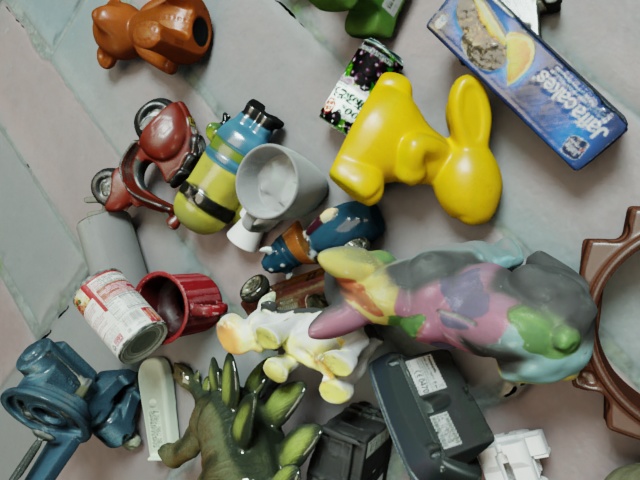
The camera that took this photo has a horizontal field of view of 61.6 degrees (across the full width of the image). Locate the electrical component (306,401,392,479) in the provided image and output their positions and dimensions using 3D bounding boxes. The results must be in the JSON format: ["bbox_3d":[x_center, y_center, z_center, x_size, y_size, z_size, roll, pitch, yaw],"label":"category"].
[{"bbox_3d":[0.031,0.255,0.583,0.058,0.115,0.134,12,93,28],"label":"electrical component"}]

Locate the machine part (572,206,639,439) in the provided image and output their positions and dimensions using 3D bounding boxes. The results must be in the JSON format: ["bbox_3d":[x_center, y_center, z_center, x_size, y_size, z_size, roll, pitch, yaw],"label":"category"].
[{"bbox_3d":[0.326,0.074,0.456,0.201,0.087,0.201,7,91,27],"label":"machine part"}]

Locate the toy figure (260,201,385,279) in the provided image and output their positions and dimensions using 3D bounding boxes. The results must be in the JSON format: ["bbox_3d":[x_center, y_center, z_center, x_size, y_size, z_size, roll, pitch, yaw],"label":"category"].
[{"bbox_3d":[-0.001,0.000,0.634,0.155,0.058,0.064,-21,100,22],"label":"toy figure"}]

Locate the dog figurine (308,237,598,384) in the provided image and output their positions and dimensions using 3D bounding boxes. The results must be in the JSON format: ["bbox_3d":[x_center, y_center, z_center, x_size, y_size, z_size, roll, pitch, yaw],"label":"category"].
[{"bbox_3d":[0.103,0.058,0.485,0.192,0.219,0.108,-135,49,-65],"label":"dog figurine"}]

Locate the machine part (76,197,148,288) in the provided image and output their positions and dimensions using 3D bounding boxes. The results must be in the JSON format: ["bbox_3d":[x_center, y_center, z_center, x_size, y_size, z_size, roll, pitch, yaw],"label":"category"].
[{"bbox_3d":[-0.286,0.048,0.767,0.079,0.079,0.243,-26,77,24],"label":"machine part"}]

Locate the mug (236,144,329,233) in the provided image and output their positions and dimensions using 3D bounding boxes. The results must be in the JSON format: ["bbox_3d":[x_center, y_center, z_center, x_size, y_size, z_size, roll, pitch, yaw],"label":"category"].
[{"bbox_3d":[-0.040,-0.053,0.629,0.081,0.107,0.109,37,108,23],"label":"mug"}]

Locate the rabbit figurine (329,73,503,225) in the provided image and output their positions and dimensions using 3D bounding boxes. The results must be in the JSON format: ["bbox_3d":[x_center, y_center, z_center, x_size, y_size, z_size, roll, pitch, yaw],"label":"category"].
[{"bbox_3d":[0.116,-0.088,0.564,0.173,0.122,0.162,32,93,7],"label":"rabbit figurine"}]

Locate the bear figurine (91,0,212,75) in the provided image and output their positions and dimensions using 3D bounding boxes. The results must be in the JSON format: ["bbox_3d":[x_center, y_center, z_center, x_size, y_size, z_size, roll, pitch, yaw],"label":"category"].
[{"bbox_3d":[-0.251,-0.297,0.730,0.196,0.132,0.120,13,89,20],"label":"bear figurine"}]

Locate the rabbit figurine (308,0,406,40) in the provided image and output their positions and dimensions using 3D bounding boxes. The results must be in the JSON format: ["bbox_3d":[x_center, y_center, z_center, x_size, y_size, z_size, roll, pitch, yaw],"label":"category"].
[{"bbox_3d":[0.014,-0.326,0.604,0.170,0.121,0.159,32,110,38],"label":"rabbit figurine"}]

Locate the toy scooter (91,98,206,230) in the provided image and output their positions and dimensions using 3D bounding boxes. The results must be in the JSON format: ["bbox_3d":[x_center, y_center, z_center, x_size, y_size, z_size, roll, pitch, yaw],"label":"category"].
[{"bbox_3d":[-0.216,-0.093,0.731,0.135,0.075,0.184,40,97,11],"label":"toy scooter"}]

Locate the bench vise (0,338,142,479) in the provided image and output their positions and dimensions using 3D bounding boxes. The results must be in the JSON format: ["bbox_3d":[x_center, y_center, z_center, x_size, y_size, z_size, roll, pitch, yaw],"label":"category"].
[{"bbox_3d":[-0.335,0.255,0.693,0.129,0.241,0.223,-1,131,20],"label":"bench vise"}]

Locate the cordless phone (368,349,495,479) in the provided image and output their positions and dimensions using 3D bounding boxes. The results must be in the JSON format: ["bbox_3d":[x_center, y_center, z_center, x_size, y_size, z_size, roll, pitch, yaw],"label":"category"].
[{"bbox_3d":[0.106,0.217,0.563,0.089,0.184,0.147,-11,40,-8],"label":"cordless phone"}]

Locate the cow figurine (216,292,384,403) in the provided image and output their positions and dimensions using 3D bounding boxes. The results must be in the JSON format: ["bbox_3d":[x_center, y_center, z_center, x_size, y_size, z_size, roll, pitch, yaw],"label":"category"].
[{"bbox_3d":[-0.023,0.098,0.566,0.168,0.098,0.068,15,123,25],"label":"cow figurine"}]

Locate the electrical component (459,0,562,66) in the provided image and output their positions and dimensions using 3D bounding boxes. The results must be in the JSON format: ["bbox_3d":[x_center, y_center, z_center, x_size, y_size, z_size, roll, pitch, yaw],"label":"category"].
[{"bbox_3d":[0.193,-0.225,0.550,0.102,0.045,0.078,1,88,26],"label":"electrical component"}]

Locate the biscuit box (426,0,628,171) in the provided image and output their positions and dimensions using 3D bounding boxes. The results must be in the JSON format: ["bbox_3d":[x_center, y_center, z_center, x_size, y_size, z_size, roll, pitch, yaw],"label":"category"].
[{"bbox_3d":[0.196,-0.158,0.510,0.203,0.063,0.059,46,120,6],"label":"biscuit box"}]

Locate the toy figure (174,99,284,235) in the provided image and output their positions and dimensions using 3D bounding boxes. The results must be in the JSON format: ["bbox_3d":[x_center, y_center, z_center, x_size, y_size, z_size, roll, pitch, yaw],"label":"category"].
[{"bbox_3d":[-0.120,-0.090,0.679,0.082,0.089,0.180,44,110,27],"label":"toy figure"}]

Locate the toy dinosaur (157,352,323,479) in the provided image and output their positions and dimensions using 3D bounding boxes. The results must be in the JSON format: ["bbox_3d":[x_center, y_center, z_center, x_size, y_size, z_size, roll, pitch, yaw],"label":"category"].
[{"bbox_3d":[-0.079,0.238,0.568,0.472,0.105,0.198,33,107,53],"label":"toy dinosaur"}]

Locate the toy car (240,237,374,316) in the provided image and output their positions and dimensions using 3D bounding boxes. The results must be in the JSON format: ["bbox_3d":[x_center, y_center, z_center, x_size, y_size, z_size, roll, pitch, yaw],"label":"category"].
[{"bbox_3d":[-0.004,0.064,0.618,0.202,0.053,0.089,-20,124,23],"label":"toy car"}]

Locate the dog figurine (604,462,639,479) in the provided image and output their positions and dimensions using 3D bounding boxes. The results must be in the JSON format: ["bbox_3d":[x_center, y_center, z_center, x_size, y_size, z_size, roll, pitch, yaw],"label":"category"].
[{"bbox_3d":[0.274,0.195,0.410,0.172,0.121,0.190,-7,127,39],"label":"dog figurine"}]
